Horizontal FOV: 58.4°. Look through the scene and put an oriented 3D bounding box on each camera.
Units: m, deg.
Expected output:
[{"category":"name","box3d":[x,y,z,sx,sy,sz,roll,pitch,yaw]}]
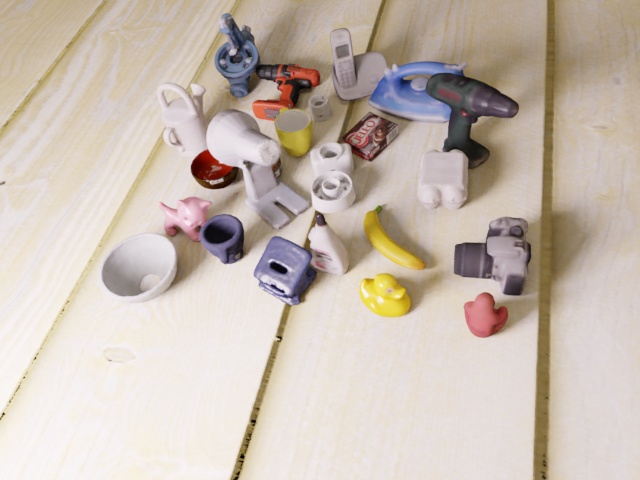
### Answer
[{"category":"camera","box3d":[0.326,0.021,1.094,0.136,0.101,0.143,3,54,12]}]

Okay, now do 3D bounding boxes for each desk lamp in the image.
[{"category":"desk lamp","box3d":[-0.135,-0.163,1.243,0.118,0.214,0.202,-41,57,-19]}]

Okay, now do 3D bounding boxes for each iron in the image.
[{"category":"iron","box3d":[0.236,-0.375,1.383,0.257,0.142,0.119,7,55,15]}]

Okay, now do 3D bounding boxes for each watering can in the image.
[{"category":"watering can","box3d":[-0.334,-0.311,1.403,0.101,0.194,0.173,-5,53,7]}]

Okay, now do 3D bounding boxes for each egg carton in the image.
[{"category":"egg carton","box3d":[0.266,-0.133,1.241,0.107,0.069,0.150,2,54,12]}]

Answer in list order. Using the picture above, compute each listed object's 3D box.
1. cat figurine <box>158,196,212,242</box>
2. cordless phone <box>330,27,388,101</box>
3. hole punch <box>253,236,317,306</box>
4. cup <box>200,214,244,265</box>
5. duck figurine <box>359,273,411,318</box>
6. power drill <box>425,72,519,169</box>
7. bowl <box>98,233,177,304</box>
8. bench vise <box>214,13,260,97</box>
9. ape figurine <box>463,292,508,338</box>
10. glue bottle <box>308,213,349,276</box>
[{"category":"cat figurine","box3d":[-0.295,-0.059,1.254,0.127,0.118,0.067,10,56,17]},{"category":"cordless phone","box3d":[0.097,-0.452,1.438,0.147,0.185,0.094,-18,52,-3]},{"category":"hole punch","box3d":[-0.071,0.061,1.141,0.108,0.091,0.101,25,61,26]},{"category":"cup","box3d":[-0.193,0.017,1.193,0.091,0.095,0.117,-13,52,0]},{"category":"duck figurine","box3d":[0.121,0.093,1.085,0.104,0.086,0.078,24,61,25]},{"category":"power drill","box3d":[0.324,-0.261,1.239,0.076,0.209,0.228,-37,56,-17]},{"category":"bowl","box3d":[-0.368,0.070,1.197,0.167,0.075,0.167,-5,53,7]},{"category":"bench vise","box3d":[-0.232,-0.522,1.527,0.121,0.220,0.207,-15,52,-1]},{"category":"ape figurine","box3d":[0.294,0.127,1.025,0.077,0.092,0.076,25,61,26]},{"category":"glue bottle","box3d":[0.010,0.004,1.117,0.078,0.173,0.037,12,56,19]}]
